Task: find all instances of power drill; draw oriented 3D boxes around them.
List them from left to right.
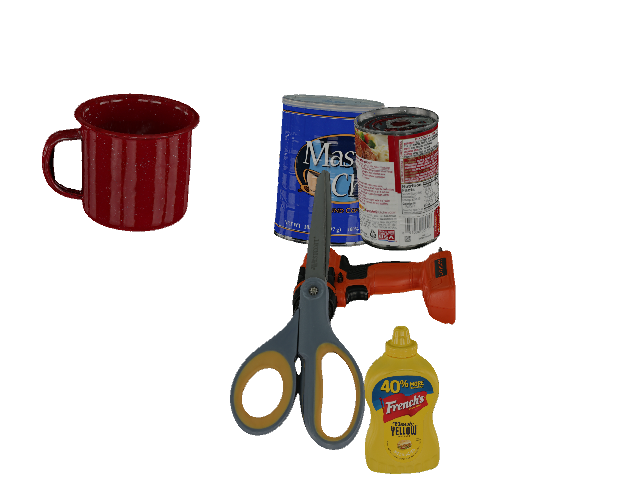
[{"bbox_3d":[0.062,0.061,1.239,0.187,0.057,0.184,1,28,5],"label":"power drill"}]

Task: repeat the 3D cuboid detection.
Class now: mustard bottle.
[{"bbox_3d":[0.105,0.203,1.375,0.096,0.192,0.058,-2,15,-1],"label":"mustard bottle"}]

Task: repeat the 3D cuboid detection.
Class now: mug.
[{"bbox_3d":[-0.152,-0.058,0.813,0.117,0.081,0.093,-4,28,-20],"label":"mug"}]

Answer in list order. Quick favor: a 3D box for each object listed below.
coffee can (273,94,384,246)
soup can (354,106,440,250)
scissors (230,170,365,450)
[{"bbox_3d":[0.008,-0.073,1.083,0.103,0.140,0.103,4,12,-1],"label":"coffee can"},{"bbox_3d":[0.064,-0.051,0.869,0.068,0.102,0.068,-4,23,1],"label":"soup can"},{"bbox_3d":[-0.022,0.047,0.715,0.096,0.202,0.016,-13,-29,1],"label":"scissors"}]
